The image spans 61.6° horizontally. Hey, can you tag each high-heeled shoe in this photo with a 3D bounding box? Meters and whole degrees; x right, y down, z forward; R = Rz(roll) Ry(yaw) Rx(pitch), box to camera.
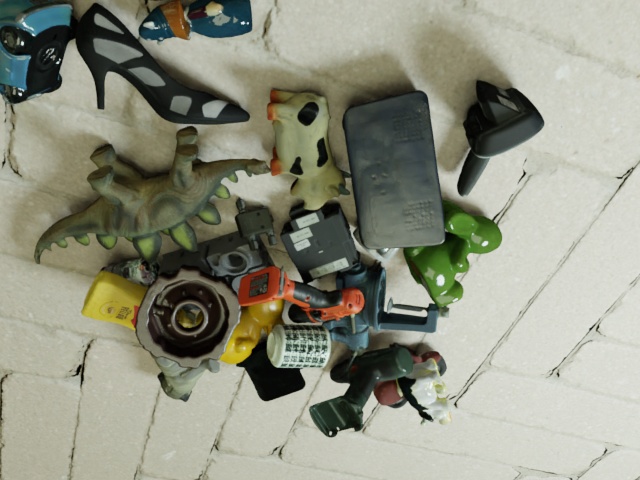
[{"bbox_3d":[-0.221,-0.248,0.782,0.249,0.086,0.145,2,96,-25],"label":"high-heeled shoe"}]

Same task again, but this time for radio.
[{"bbox_3d":[0.112,-0.101,0.823,0.131,0.073,0.229,-9,97,7],"label":"radio"}]

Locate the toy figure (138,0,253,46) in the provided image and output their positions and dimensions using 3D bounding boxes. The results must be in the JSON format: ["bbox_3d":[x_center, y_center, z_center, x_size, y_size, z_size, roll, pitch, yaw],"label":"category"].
[{"bbox_3d":[-0.170,-0.299,0.733,0.155,0.058,0.064,-5,149,-2],"label":"toy figure"}]

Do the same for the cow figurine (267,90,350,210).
[{"bbox_3d":[-0.015,-0.135,0.846,0.127,0.085,0.194,1,125,5],"label":"cow figurine"}]

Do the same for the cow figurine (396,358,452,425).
[{"bbox_3d":[0.217,0.327,1.110,0.098,0.068,0.167,-17,117,8],"label":"cow figurine"}]

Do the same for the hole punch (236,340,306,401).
[{"bbox_3d":[-0.090,0.259,1.137,0.142,0.092,0.115,-21,102,16],"label":"hole punch"}]

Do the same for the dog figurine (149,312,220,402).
[{"bbox_3d":[-0.306,0.249,1.093,0.172,0.121,0.190,37,123,-16],"label":"dog figurine"}]

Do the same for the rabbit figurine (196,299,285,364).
[{"bbox_3d":[-0.129,0.160,1.039,0.162,0.122,0.173,39,97,-29],"label":"rabbit figurine"}]

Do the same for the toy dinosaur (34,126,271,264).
[{"bbox_3d":[-0.298,-0.055,0.882,0.472,0.105,0.198,-11,129,12],"label":"toy dinosaur"}]

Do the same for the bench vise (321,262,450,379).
[{"bbox_3d":[0.121,0.144,1.019,0.241,0.129,0.223,4,112,14],"label":"bench vise"}]

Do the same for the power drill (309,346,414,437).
[{"bbox_3d":[0.066,0.294,1.063,0.232,0.207,0.086,-29,90,38],"label":"power drill"}]

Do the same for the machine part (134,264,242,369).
[{"bbox_3d":[-0.225,0.130,0.926,0.179,0.056,0.179,-1,97,-11],"label":"machine part"}]

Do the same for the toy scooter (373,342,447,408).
[{"bbox_3d":[0.169,0.282,1.158,0.135,0.075,0.184,38,113,-26],"label":"toy scooter"}]

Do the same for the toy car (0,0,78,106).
[{"bbox_3d":[-0.408,-0.270,0.731,0.103,0.109,0.161,39,130,-1],"label":"toy car"}]

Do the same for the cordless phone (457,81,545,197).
[{"bbox_3d":[0.249,-0.133,0.813,0.089,0.147,0.184,16,122,-3],"label":"cordless phone"}]

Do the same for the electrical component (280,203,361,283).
[{"bbox_3d":[-0.002,-0.003,0.945,0.115,0.058,0.134,-19,109,10],"label":"electrical component"}]

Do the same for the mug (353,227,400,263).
[{"bbox_3d":[0.120,-0.021,0.922,0.081,0.110,0.107,34,106,-16],"label":"mug"}]

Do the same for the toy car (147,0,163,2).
[{"bbox_3d":[-0.200,-0.334,0.687,0.202,0.089,0.053,-3,122,-2],"label":"toy car"}]

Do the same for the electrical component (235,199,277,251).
[{"bbox_3d":[-0.111,-0.030,0.930,0.063,0.094,0.021,-16,170,-23],"label":"electrical component"}]

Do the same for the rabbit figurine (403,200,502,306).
[{"bbox_3d":[0.236,0.004,0.955,0.170,0.121,0.158,-30,117,-3],"label":"rabbit figurine"}]
